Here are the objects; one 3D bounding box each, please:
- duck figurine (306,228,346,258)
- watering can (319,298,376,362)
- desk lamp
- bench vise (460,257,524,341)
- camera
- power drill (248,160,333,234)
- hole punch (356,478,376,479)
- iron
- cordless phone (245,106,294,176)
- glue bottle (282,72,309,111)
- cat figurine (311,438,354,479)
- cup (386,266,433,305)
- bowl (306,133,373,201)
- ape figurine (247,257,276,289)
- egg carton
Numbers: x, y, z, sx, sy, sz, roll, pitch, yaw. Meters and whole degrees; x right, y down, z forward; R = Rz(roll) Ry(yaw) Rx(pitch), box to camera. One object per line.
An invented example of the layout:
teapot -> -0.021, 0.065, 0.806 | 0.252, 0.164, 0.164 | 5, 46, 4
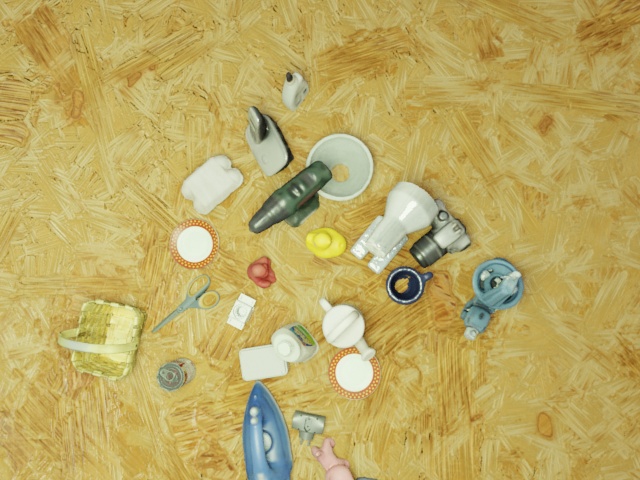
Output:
duck figurine -> 0.013, 0.005, 1.416 | 0.104, 0.086, 0.077 | 12, 86, 5
watering can -> 0.062, 0.206, 1.343 | 0.172, 0.194, 0.101 | 26, 88, 6
desk lamp -> 0.171, -0.024, 1.344 | 0.118, 0.213, 0.203 | 39, 89, 6
bench vise -> 0.406, 0.138, 1.313 | 0.121, 0.220, 0.207 | 11, 86, 5
camera -> 0.277, -0.008, 1.393 | 0.137, 0.101, 0.143 | -39, 84, 0
power drill -> -0.065, -0.089, 1.367 | 0.229, 0.208, 0.075 | -44, 84, 0
hole punch -> 0.128, 0.632, 1.358 | 0.108, 0.091, 0.101 | 8, 86, 5
iron -> -0.141, 0.474, 1.363 | 0.118, 0.141, 0.258 | -10, 85, 3
cordless phone -> -0.134, -0.243, 1.395 | 0.094, 0.185, 0.147 | -31, 84, 1
glue bottle -> -0.066, -0.377, 1.407 | 0.037, 0.173, 0.078 | 36, 89, 6
cat figurine -> 0.031, 0.545, 1.358 | 0.067, 0.118, 0.128 | -39, 84, 0
cup -> 0.215, 0.105, 1.391 | 0.117, 0.095, 0.092 | -24, 84, 2
bowl -> 0.050, -0.177, 1.434 | 0.167, 0.075, 0.167 | 0, 86, 4
ape figurine -> -0.147, 0.079, 1.418 | 0.076, 0.092, 0.078 | 16, 87, 5
egg carton -> -0.274, -0.142, 1.455 | 0.150, 0.069, 0.107 | -42, 84, 0
